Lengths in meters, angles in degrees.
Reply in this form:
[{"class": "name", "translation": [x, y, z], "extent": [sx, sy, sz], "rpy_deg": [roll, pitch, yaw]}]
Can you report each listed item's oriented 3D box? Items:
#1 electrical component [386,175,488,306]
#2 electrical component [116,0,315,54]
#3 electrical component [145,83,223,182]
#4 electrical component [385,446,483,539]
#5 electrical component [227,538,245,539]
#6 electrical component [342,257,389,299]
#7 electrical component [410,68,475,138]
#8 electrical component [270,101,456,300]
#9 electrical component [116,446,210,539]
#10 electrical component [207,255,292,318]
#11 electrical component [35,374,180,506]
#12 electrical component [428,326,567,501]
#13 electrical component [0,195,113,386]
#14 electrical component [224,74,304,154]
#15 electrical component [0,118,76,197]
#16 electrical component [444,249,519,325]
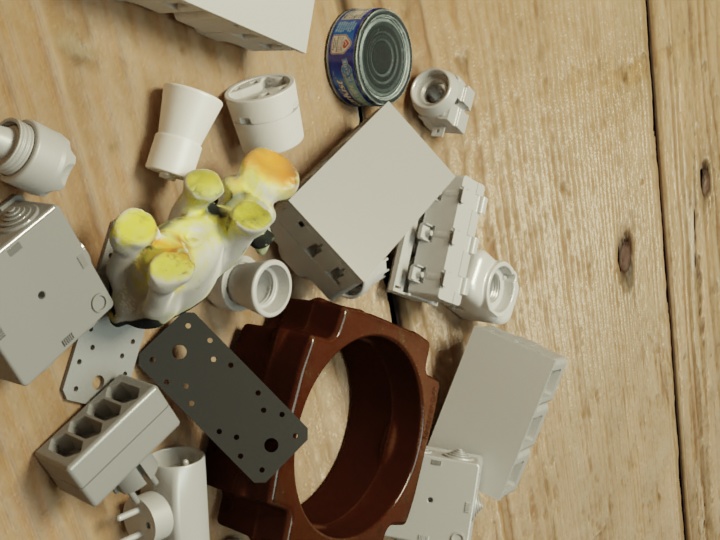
[{"class": "electrical component", "translation": [0.075, -0.030, 1.028], "extent": [0.079, 0.063, 0.121], "rpy_deg": [20, 80, -52]}, {"class": "electrical component", "translation": [-0.112, -0.229, 0.755], "extent": [0.186, 0.060, 0.105], "rpy_deg": [11, 87, -52]}, {"class": "electrical component", "translation": [-0.129, -0.096, 0.774], "extent": [0.044, 0.044, 0.065], "rpy_deg": [21, 85, -52]}, {"class": "electrical component", "translation": [0.069, 0.217, 1.035], "extent": [0.048, 0.100, 0.099], "rpy_deg": [20, 78, -83]}, {"class": "electrical component", "translation": [-0.087, 0.240, 0.870], "extent": [0.035, 0.061, 0.035], "rpy_deg": [-12, 106, -50]}, {"class": "electrical component", "translation": [0.000, 0.000, 0.958], "extent": [0.046, 0.040, 0.040], "rpy_deg": [-30, 119, -52]}, {"class": "electrical component", "translation": [0.078, -0.161, 1.023], "extent": [0.055, 0.048, 0.066], "rpy_deg": [32, 71, -58]}, {"class": "electrical component", "translation": [-0.002, -0.058, 0.906], "extent": [0.089, 0.062, 0.150], "rpy_deg": [47, 54, -8]}, {"class": "electrical component", "translation": [-0.148, 0.180, 0.796], "extent": [0.079, 0.043, 0.077], "rpy_deg": [-15, 108, -49]}, {"class": "electrical component", "translation": [-0.087, 0.011, 0.833], "extent": [0.045, 0.055, 0.045], "rpy_deg": [-13, 106, -51]}, {"class": "electrical component", "translation": [-0.166, 0.130, 0.750], "extent": [0.083, 0.047, 0.075], "rpy_deg": [-45, 125, -30]}, {"class": "electrical component", "translation": [0.137, 0.141, 1.084], "extent": [0.062, 0.089, 0.150], "rpy_deg": [4, 108, -66]}, {"class": "electrical component", "translation": [-0.214, 0.013, 0.678], "extent": [0.099, 0.048, 0.099], "rpy_deg": [-48, 131, -35]}, {"class": "electrical component", "translation": [-0.072, -0.119, 0.832], "extent": [0.055, 0.055, 0.047], "rpy_deg": [-41, 131, -40]}, {"class": "electrical component", "translation": [-0.212, -0.074, 0.668], "extent": [0.062, 0.043, 0.043], "rpy_deg": [28, 74, -49]}, {"class": "electrical component", "translation": [0.120, 0.016, 1.097], "extent": [0.095, 0.059, 0.053], "rpy_deg": [37, 68, -49]}]
